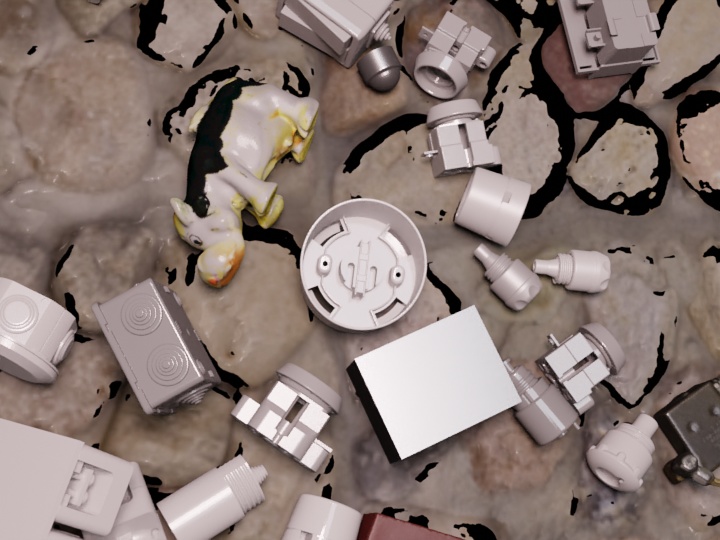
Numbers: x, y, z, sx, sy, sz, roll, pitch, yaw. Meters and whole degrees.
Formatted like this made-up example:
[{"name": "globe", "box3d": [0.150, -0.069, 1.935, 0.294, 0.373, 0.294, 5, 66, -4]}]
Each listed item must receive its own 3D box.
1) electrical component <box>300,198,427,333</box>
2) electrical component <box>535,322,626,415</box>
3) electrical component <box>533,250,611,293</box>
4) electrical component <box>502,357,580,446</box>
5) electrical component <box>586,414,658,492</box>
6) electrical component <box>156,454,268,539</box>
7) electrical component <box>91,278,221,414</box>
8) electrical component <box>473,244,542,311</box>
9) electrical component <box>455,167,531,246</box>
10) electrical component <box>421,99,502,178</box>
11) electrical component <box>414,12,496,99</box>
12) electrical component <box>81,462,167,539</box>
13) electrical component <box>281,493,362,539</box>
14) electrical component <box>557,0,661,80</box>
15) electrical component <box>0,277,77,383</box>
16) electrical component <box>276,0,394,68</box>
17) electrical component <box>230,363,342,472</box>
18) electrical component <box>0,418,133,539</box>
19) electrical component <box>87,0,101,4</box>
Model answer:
[{"name": "electrical component", "box3d": [0.000, 0.000, 0.849, 0.099, 0.064, 0.099, 2, 76, -9]}, {"name": "electrical component", "box3d": [0.181, 0.075, 0.872, 0.055, 0.048, 0.066, -34, 85, -8]}, {"name": "electrical component", "box3d": [0.175, 0.000, 0.895, 0.061, 0.035, 0.035, 6, 76, -5]}, {"name": "electrical component", "box3d": [0.139, 0.104, 0.860, 0.040, 0.040, 0.078, -38, 86, -16]}, {"name": "electrical component", "box3d": [0.216, 0.143, 0.862, 0.048, 0.048, 0.062, 43, 67, 2]}, {"name": "electrical component", "box3d": [-0.105, 0.170, 0.800, 0.081, 0.043, 0.043, -30, 83, -16]}, {"name": "electrical component", "box3d": [-0.147, 0.057, 0.793, 0.048, 0.099, 0.099, -29, 83, -2]}, {"name": "electrical component", "box3d": [0.119, 0.003, 0.884, 0.061, 0.035, 0.035, 44, 74, 6]}, {"name": "electrical component", "box3d": [0.109, -0.053, 0.886, 0.047, 0.055, 0.055, 22, 74, 0]}, {"name": "electrical component", "box3d": [0.082, -0.111, 0.900, 0.066, 0.048, 0.055, -10, 86, -12]}, {"name": "electrical component", "box3d": [0.076, -0.180, 0.916, 0.066, 0.048, 0.055, 30, 66, -2]}, {"name": "electrical component", "box3d": [-0.163, 0.189, 0.754, 0.050, 0.089, 0.055, -20, 44, -14]}, {"name": "electrical component", "box3d": [-0.029, 0.197, 0.802, 0.055, 0.055, 0.047, 21, 70, -4]}, {"name": "electrical component", "box3d": [0.218, -0.238, 0.945, 0.079, 0.063, 0.121, -9, 78, -12]}, {"name": "electrical component", "box3d": [-0.250, 0.046, 0.788, 0.080, 0.080, 0.051, 27, 68, -2]}, {"name": "electrical component", "box3d": [-0.018, -0.215, 0.899, 0.096, 0.061, 0.061, 37, 73, 0]}, {"name": "electrical component", "box3d": [-0.050, 0.108, 0.818, 0.078, 0.058, 0.057, 35, 76, 0]}, {"name": "electrical component", "box3d": [-0.246, 0.156, 0.720, 0.186, 0.060, 0.105, 6, 70, 37]}, {"name": "electrical component", "box3d": [-0.220, -0.249, 0.885, 0.040, 0.040, 0.046, 24, 80, -3]}]
